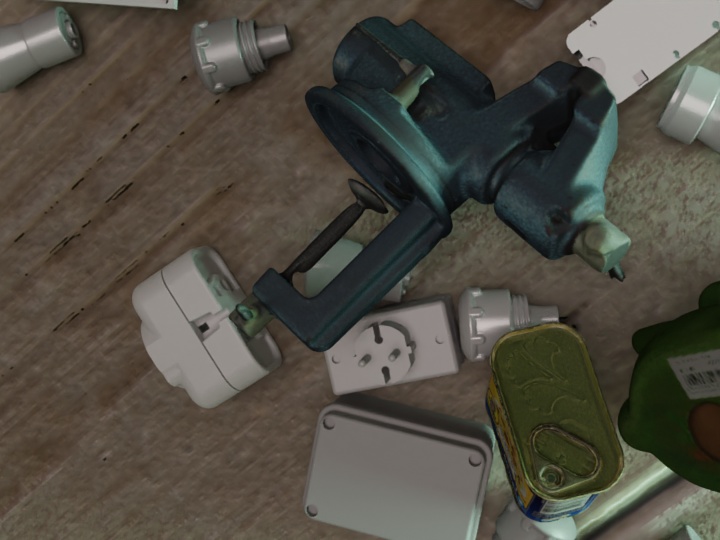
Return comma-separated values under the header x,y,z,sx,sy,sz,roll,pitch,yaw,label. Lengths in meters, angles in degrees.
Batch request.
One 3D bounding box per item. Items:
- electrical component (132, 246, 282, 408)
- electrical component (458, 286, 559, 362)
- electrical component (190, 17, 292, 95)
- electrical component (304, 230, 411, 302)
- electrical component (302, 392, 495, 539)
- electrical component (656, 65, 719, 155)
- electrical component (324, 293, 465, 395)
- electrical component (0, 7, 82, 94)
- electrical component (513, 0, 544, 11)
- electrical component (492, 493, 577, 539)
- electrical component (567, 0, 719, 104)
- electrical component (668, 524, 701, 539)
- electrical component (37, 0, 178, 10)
x,y,z,sx,sy,sz,roll,pitch,yaw,label
-0.104,0.040,0.713,0.059,0.054,0.095,-33,89,13,electrical component
0.093,0.033,0.677,0.062,0.048,0.048,-4,96,5,electrical component
-0.076,-0.142,0.693,0.062,0.048,0.048,-14,93,6,electrical component
0.000,0.000,0.694,0.065,0.044,0.044,8,98,6,electrical component
0.026,0.131,0.695,0.113,0.057,0.078,13,99,10,electrical component
0.210,-0.092,0.637,0.055,0.045,0.045,26,101,8,electrical component
0.017,0.050,0.678,0.083,0.076,0.047,-12,94,13,electrical component
-0.222,-0.151,0.724,0.065,0.044,0.044,-19,92,9,electrical component
0.124,-0.191,0.644,0.079,0.043,0.077,32,101,7,electrical component
0.105,0.173,0.690,0.048,0.048,0.062,35,109,6,electrical component
0.172,-0.143,0.631,0.089,0.056,0.050,-36,90,17,electrical component
0.194,0.192,0.673,0.055,0.045,0.045,-35,88,14,electrical component
-0.169,-0.210,0.694,0.121,0.063,0.078,7,98,11,electrical component
